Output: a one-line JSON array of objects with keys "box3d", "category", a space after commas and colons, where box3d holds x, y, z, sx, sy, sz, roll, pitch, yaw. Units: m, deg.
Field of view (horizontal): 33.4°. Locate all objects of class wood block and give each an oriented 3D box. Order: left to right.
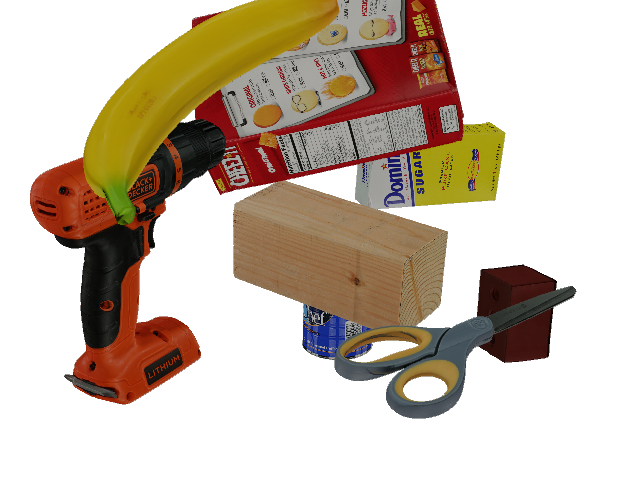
[{"box3d": [0.017, 0.016, 1.108, 0.206, 0.091, 0.090, 19, 31, 29], "category": "wood block"}]

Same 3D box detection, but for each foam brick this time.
[{"box3d": [0.180, 0.068, 0.993, 0.051, 0.078, 0.053, -7, 19, -25], "category": "foam brick"}]

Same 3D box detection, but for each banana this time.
[{"box3d": [-0.069, -0.082, 0.588, 0.070, 0.197, 0.037, 28, -30, 20], "category": "banana"}]

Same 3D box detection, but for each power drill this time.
[{"box3d": [-0.131, 0.012, 0.793, 0.057, 0.188, 0.184, 13, 25, 32], "category": "power drill"}]

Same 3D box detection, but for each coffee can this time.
[{"box3d": [0.025, 0.085, 1.519, 0.103, 0.140, 0.103, 1, 21, 0], "category": "coffee can"}]

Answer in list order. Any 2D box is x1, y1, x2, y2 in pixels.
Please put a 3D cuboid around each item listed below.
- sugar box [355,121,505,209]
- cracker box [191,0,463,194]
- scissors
[{"box3d": [0.132, -0.090, 1.292, 0.176, 0.093, 0.048, -7, 26, -22], "category": "sugar box"}, {"box3d": [0.003, -0.137, 0.910, 0.214, 0.164, 0.072, -12, -39, 6], "category": "cracker box"}, {"box3d": [0.110, 0.074, 0.727, 0.201, 0.016, 0.096, -9, 34, -17], "category": "scissors"}]
